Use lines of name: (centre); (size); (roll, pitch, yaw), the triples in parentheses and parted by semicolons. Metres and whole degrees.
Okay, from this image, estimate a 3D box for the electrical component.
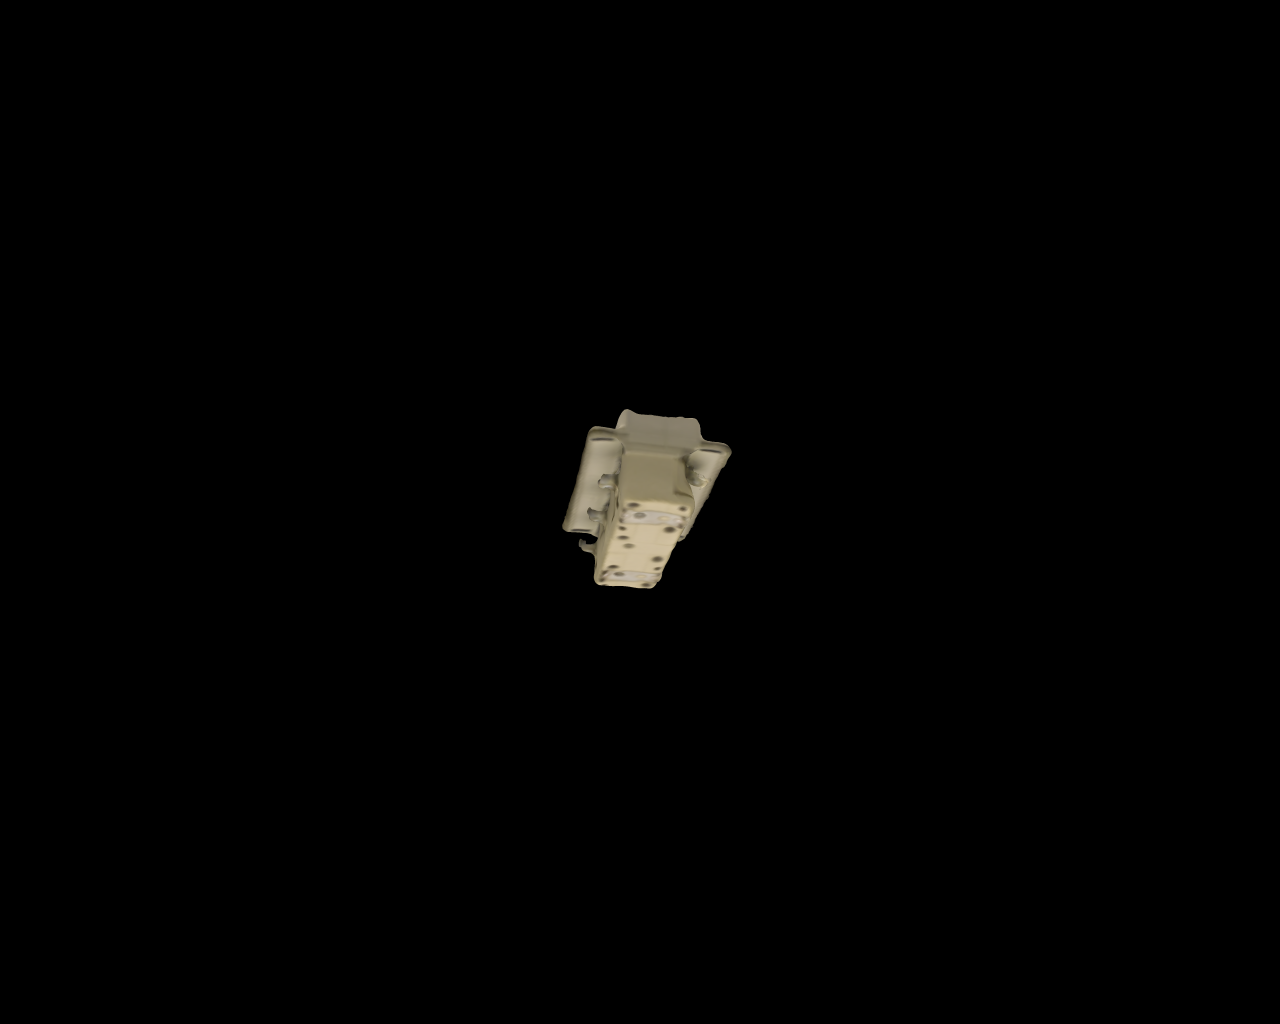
electrical component: (0.001, -0.003, 0.650); (0.079, 0.063, 0.121); (5, -28, -10)
